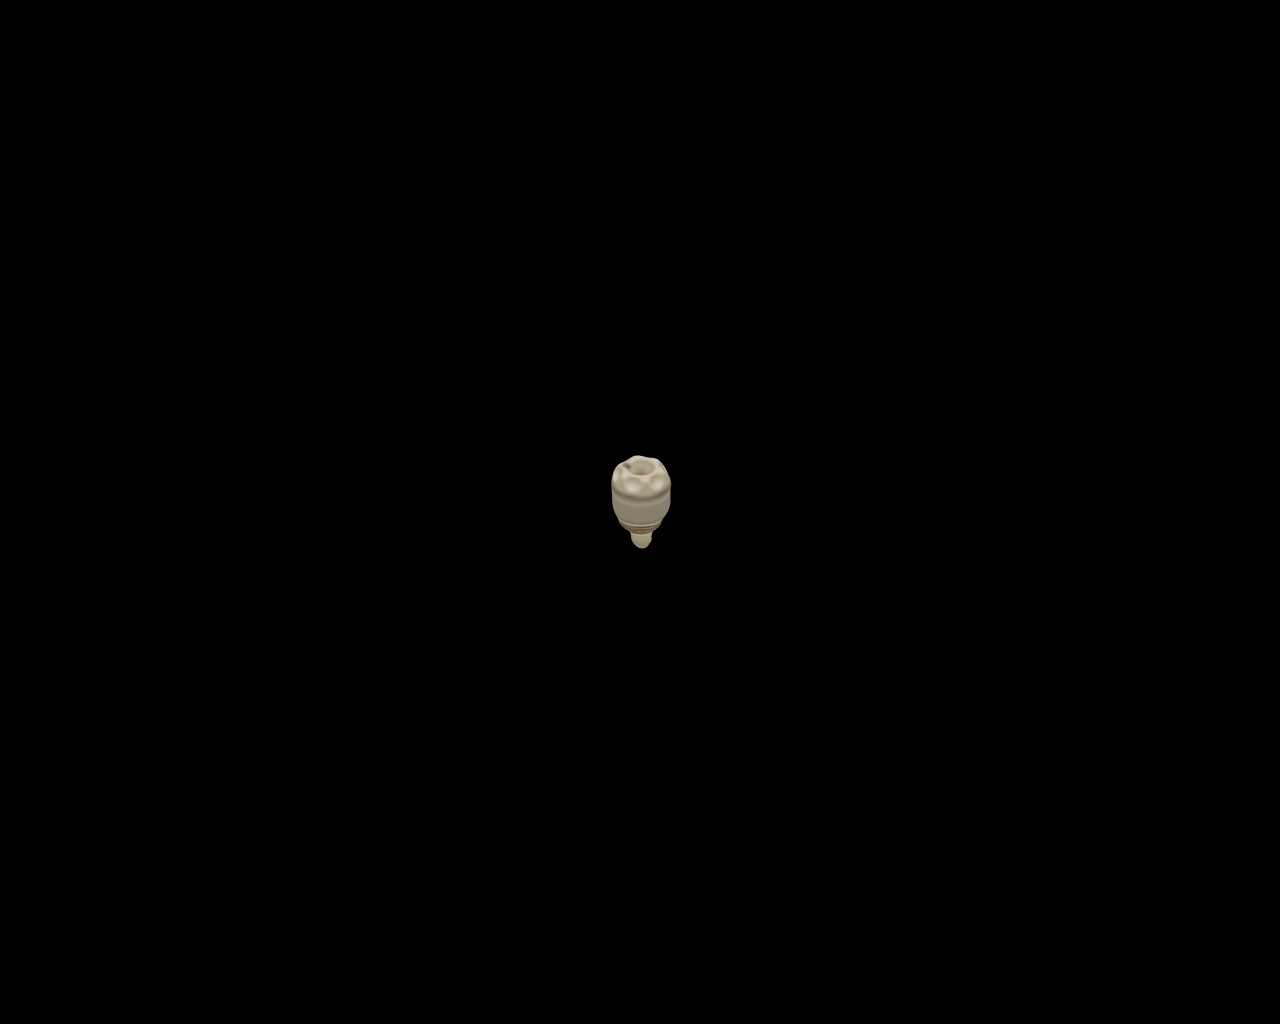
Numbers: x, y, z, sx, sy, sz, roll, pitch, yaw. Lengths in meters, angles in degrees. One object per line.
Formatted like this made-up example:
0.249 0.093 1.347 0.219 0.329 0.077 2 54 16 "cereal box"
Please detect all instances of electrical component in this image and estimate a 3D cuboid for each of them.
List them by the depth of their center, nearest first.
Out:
0.001 -0.003 0.650 0.035 0.061 0.035 0 37 0 "electrical component"
